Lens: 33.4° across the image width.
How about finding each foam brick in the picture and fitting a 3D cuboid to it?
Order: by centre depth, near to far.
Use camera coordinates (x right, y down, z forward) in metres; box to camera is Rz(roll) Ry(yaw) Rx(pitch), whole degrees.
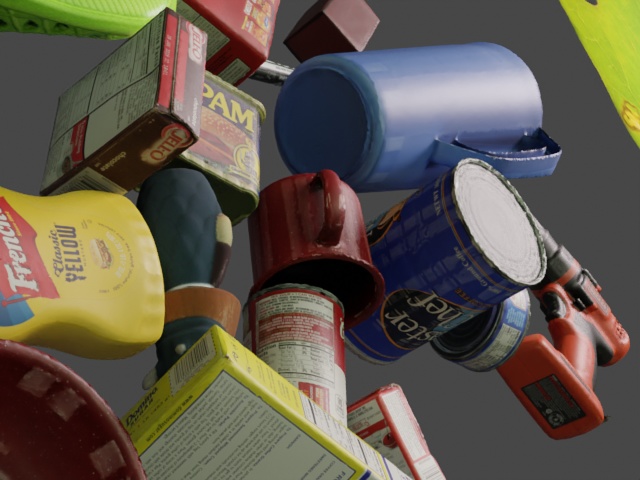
[{"bbox_3d":[0.011,-0.186,0.953,0.051,0.053,0.078,46,36,-15],"label":"foam brick"}]

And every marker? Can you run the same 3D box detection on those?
[{"bbox_3d":[-0.028,-0.136,0.893,0.120,0.020,0.020,7,57,-48],"label":"marker"}]

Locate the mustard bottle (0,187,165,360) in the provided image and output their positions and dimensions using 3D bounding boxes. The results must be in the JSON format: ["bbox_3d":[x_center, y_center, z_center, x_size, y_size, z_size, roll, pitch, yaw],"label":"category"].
[{"bbox_3d":[-0.172,0.014,0.555,0.191,0.058,0.096,6,62,-48],"label":"mustard bottle"}]

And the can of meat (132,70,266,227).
[{"bbox_3d":[-0.087,-0.066,0.729,0.102,0.058,0.084,28,46,-34],"label":"can of meat"}]

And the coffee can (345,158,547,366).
[{"bbox_3d":[0.079,0.018,0.787,0.102,0.141,0.103,31,41,-32],"label":"coffee can"}]

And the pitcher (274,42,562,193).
[{"bbox_3d":[0.084,-0.097,0.895,0.242,0.149,0.145,-12,83,-51],"label":"pitcher"}]

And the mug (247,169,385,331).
[{"bbox_3d":[-0.005,0.001,0.728,0.093,0.117,0.081,1,50,-12],"label":"mug"}]

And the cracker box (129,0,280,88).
[{"bbox_3d":[-0.128,-0.226,0.798,0.213,0.072,0.164,36,38,-25],"label":"cracker box"}]

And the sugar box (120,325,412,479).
[{"bbox_3d":[-0.024,0.137,0.602,0.176,0.093,0.048,41,10,-23],"label":"sugar box"}]

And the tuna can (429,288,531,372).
[{"bbox_3d":[0.126,0.061,0.859,0.033,0.086,0.086,24,45,-34],"label":"tuna can"}]

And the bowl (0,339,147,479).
[{"bbox_3d":[-0.155,0.127,0.484,0.162,0.055,0.162,31,41,-32],"label":"bowl"}]

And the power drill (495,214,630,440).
[{"bbox_3d":[0.214,0.077,0.979,0.184,0.057,0.187,49,35,-10],"label":"power drill"}]

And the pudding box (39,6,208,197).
[{"bbox_3d":[-0.118,-0.075,0.645,0.039,0.114,0.090,35,39,-35],"label":"pudding box"}]

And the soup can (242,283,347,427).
[{"bbox_3d":[-0.017,0.088,0.676,0.068,0.069,0.102,30,42,-33],"label":"soup can"}]

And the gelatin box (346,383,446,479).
[{"bbox_3d":[0.037,0.148,0.688,0.030,0.073,0.089,-9,69,-54],"label":"gelatin box"}]
